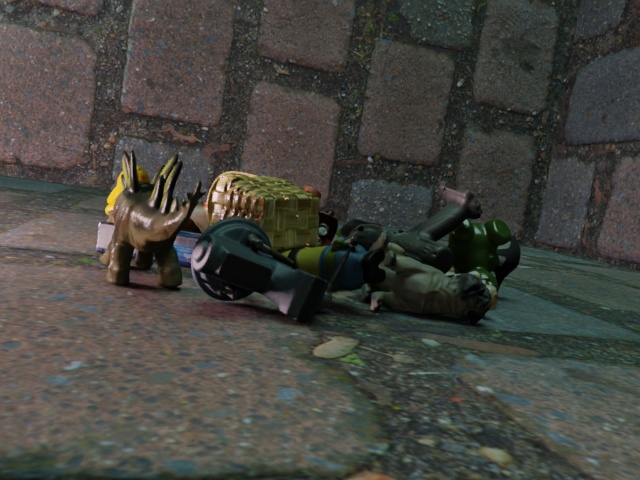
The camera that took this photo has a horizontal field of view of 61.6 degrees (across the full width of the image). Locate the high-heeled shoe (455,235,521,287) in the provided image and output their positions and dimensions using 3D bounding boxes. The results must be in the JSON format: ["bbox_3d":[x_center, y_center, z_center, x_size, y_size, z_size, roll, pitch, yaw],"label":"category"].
[{"bbox_3d":[0.335,0.040,1.236,0.086,0.145,0.249,5,8,-46],"label":"high-heeled shoe"}]

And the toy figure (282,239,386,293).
[{"bbox_3d":[0.011,0.042,0.846,0.180,0.082,0.089,-3,-17,37],"label":"toy figure"}]

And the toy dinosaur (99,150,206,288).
[{"bbox_3d":[-0.258,-0.031,0.795,0.105,0.198,0.472,1,7,-33],"label":"toy dinosaur"}]

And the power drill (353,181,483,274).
[{"bbox_3d":[0.197,-0.027,1.054,0.207,0.085,0.232,-35,32,-18],"label":"power drill"}]

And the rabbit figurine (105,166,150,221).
[{"bbox_3d":[-0.409,-0.080,1.184,0.122,0.173,0.162,2,12,-24],"label":"rabbit figurine"}]

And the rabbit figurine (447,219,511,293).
[{"bbox_3d":[0.309,0.058,1.099,0.121,0.170,0.159,10,-36,-10],"label":"rabbit figurine"}]

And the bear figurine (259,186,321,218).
[{"bbox_3d":[-0.117,-0.078,1.149,0.196,0.132,0.120,30,-35,6],"label":"bear figurine"}]

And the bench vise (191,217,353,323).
[{"bbox_3d":[-0.096,0.035,0.782,0.223,0.128,0.241,11,7,-33],"label":"bench vise"}]

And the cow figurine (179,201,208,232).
[{"bbox_3d":[-0.265,-0.029,1.259,0.195,0.127,0.086,-9,11,-20],"label":"cow figurine"}]

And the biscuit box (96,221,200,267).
[{"bbox_3d":[-0.312,0.007,1.019,0.203,0.059,0.063,9,5,1],"label":"biscuit box"}]

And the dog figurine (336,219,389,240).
[{"bbox_3d":[0.107,0.010,1.386,0.191,0.108,0.219,16,-1,-17],"label":"dog figurine"}]

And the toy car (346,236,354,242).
[{"bbox_3d":[0.115,0.031,1.206,0.201,0.056,0.073,16,-37,-41],"label":"toy car"}]

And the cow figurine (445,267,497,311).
[{"bbox_3d":[0.241,0.090,0.980,0.098,0.068,0.167,0,5,-22],"label":"cow figurine"}]

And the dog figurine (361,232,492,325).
[{"bbox_3d":[0.177,0.073,0.914,0.190,0.121,0.172,14,23,-12],"label":"dog figurine"}]

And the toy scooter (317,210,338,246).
[{"bbox_3d":[-0.002,-0.004,1.186,0.075,0.135,0.184,26,5,-1],"label":"toy scooter"}]
